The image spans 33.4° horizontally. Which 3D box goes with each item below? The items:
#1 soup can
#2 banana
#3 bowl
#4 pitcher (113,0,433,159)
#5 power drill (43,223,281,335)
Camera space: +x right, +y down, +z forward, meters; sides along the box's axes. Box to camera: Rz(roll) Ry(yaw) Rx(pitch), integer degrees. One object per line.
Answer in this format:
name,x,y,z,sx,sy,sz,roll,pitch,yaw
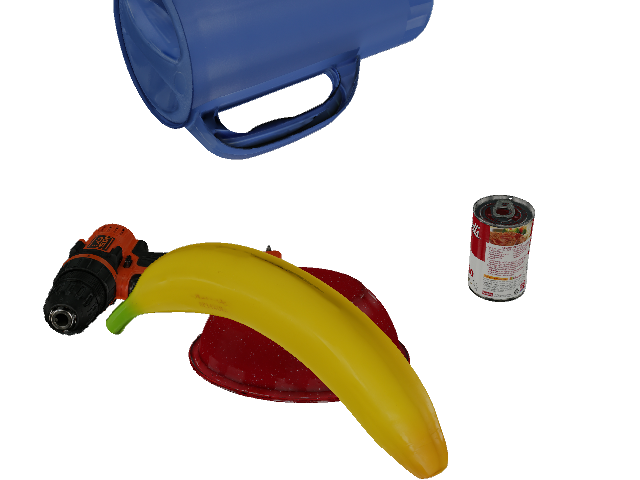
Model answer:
soup can,0.202,0.009,1.196,0.068,0.102,0.068,-1,32,0
banana,-0.018,0.045,0.523,0.198,0.070,0.037,22,21,27
bowl,-0.014,0.059,0.769,0.162,0.055,0.162,2,17,-1
pitcher,-0.028,-0.174,0.851,0.242,0.149,0.145,-21,37,-26
power drill,-0.131,0.040,0.920,0.187,0.057,0.184,9,21,0
